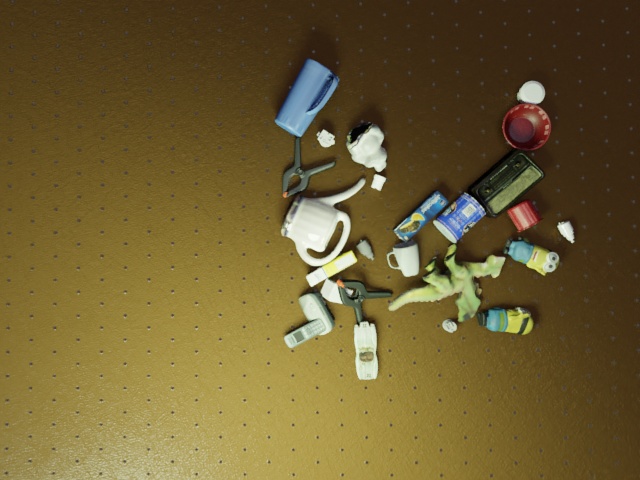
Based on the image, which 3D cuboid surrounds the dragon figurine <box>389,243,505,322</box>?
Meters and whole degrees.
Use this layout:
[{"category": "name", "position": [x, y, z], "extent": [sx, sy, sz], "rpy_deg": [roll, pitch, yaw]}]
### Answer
[{"category": "dragon figurine", "position": [0.440, 0.169, 1.703], "extent": [0.411, 0.122, 0.241], "rpy_deg": [-40, 100, -5]}]

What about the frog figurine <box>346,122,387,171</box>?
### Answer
[{"category": "frog figurine", "position": [0.171, -0.315, 1.754], "extent": [0.157, 0.124, 0.138], "rpy_deg": [40, 81, -34]}]

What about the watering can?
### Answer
[{"category": "watering can", "position": [0.005, -0.088, 1.741], "extent": [0.224, 0.103, 0.352], "rpy_deg": [23, 76, 4]}]
